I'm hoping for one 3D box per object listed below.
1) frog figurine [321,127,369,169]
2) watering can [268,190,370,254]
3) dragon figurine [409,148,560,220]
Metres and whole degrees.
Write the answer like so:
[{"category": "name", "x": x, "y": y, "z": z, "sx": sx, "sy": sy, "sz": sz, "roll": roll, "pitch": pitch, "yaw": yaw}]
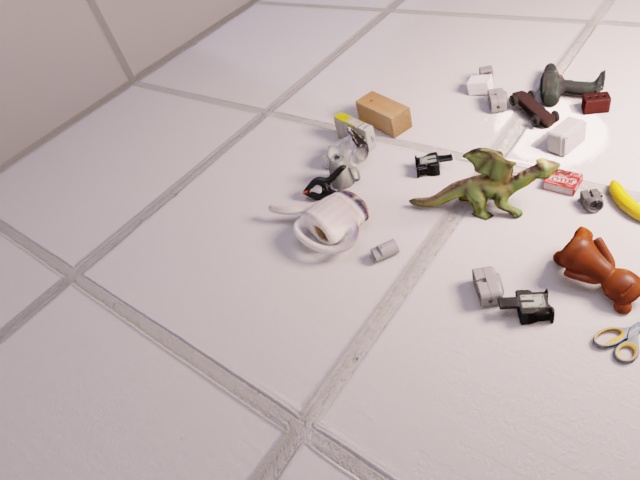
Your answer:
[{"category": "frog figurine", "x": 0.088, "y": -0.296, "z": 1.794, "sx": 0.157, "sy": 0.122, "sz": 0.140, "roll": -47, "pitch": 56, "yaw": 24}, {"category": "watering can", "x": 0.005, "y": -0.079, "z": 1.572, "sx": 0.227, "sy": 0.101, "sz": 0.352, "roll": -35, "pitch": 45, "yaw": -20}, {"category": "dragon figurine", "x": 0.446, "y": -0.172, "z": 1.434, "sx": 0.410, "sy": 0.237, "sz": 0.125, "roll": -1, "pitch": 50, "yaw": 15}]
